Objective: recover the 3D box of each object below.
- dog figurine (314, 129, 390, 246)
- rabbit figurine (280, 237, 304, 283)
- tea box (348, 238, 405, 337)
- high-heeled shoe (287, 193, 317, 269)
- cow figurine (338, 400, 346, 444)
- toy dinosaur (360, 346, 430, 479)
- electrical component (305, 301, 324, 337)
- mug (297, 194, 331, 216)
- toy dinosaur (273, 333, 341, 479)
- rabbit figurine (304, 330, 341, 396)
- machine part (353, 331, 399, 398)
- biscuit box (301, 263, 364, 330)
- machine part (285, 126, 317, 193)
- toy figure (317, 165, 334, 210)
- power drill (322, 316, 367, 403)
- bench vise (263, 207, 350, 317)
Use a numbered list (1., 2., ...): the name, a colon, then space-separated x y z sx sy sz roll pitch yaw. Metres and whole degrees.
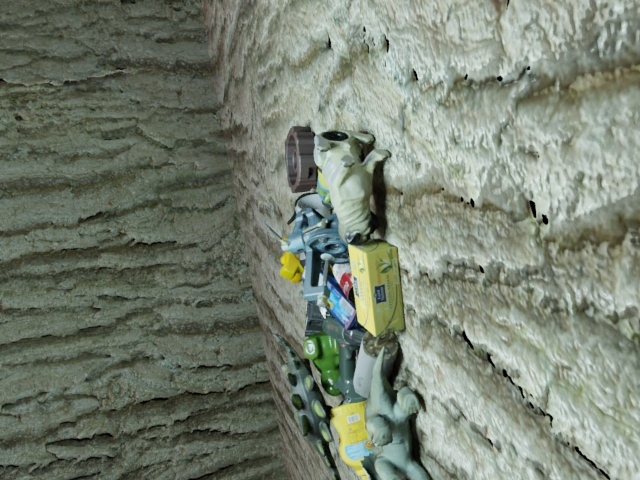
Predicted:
1. dog figurine: 0.044 -0.100 1.024 0.172 0.121 0.190 -119 27 -49
2. rabbit figurine: -0.071 0.064 1.602 0.173 0.122 0.162 108 152 -62
3. tea box: 0.110 0.090 1.051 0.098 0.068 0.169 -154 54 -70
4. high-heeled shoe: -0.003 -0.004 1.459 0.145 0.086 0.249 -39 79 39
5. cow figurine: 0.080 0.520 1.475 0.098 0.068 0.167 -123 28 -66
6. toy dinosaur: 0.139 0.393 1.094 0.192 0.131 0.404 -175 80 -74
7. electrical component: -0.011 0.200 1.560 0.114 0.058 0.134 103 172 -54
8. mug: -0.019 -0.056 1.382 0.110 0.081 0.107 23 134 42
9. toy dinosaur: -0.022 0.459 1.414 0.471 0.105 0.198 64 177 8
10. rabbit figurine: 0.018 0.338 1.470 0.159 0.121 0.170 157 105 -81
11. machine part: 0.116 0.263 1.135 0.243 0.079 0.079 97 157 -47
12. biscuit box: 0.039 0.122 1.234 0.203 0.063 0.059 45 122 40
13. machine part: -0.050 -0.211 1.420 0.179 0.056 0.179 176 90 -74
14. toy figure: 0.031 -0.133 1.136 0.180 0.089 0.082 108 143 -57
15. power drill: 0.076 0.284 1.298 0.232 0.086 0.207 23 127 64
16. bench vise: -0.004 0.033 1.133 0.128 0.224 0.240 48 -141 -48
